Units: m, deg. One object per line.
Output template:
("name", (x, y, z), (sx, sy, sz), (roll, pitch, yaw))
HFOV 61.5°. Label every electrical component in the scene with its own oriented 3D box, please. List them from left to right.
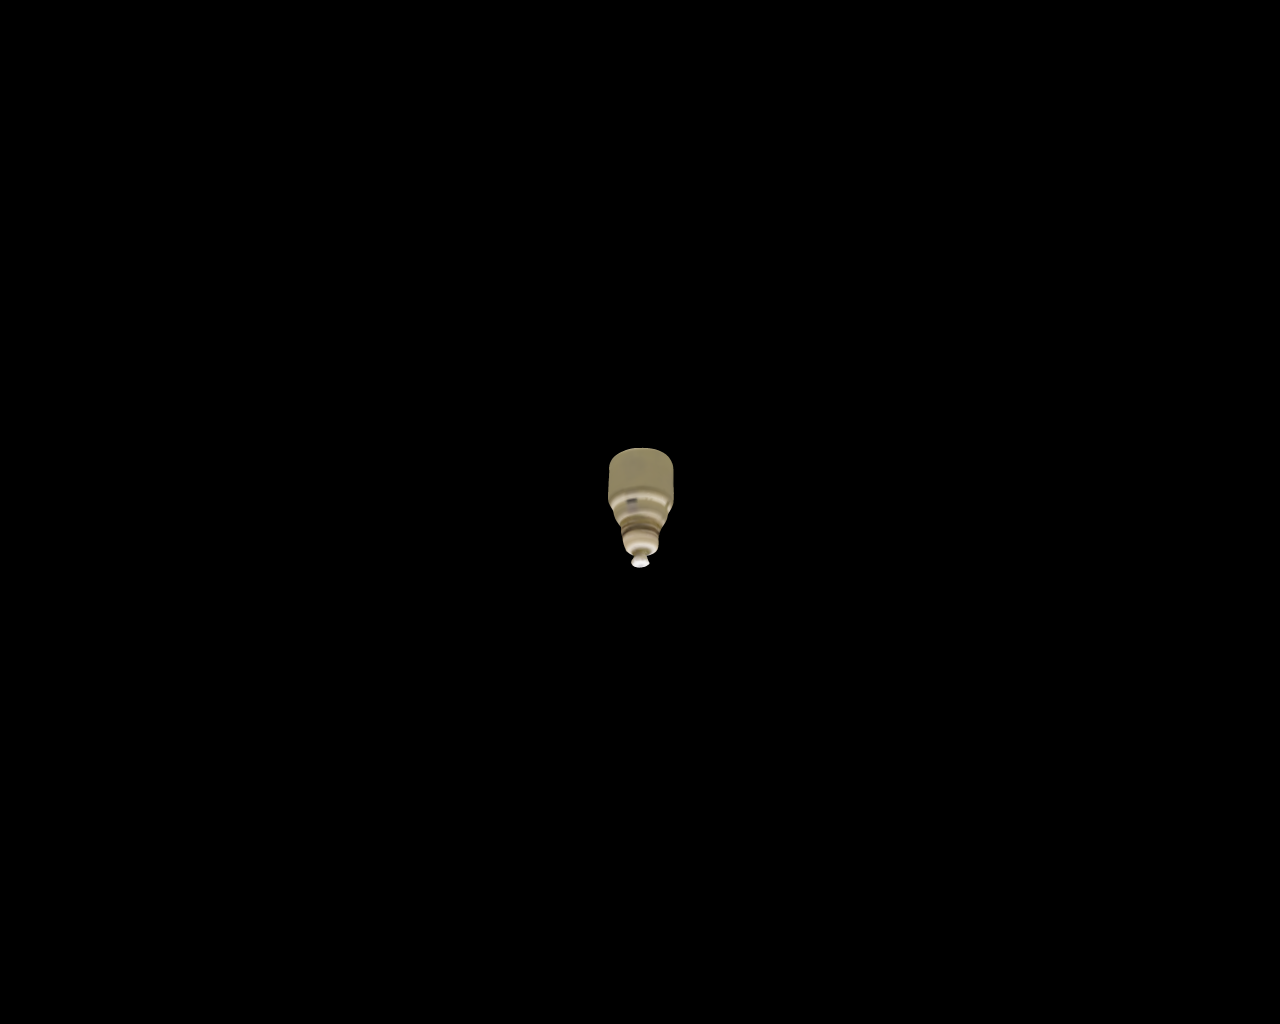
("electrical component", (0.001, -0.003, 0.650), (0.040, 0.078, 0.040), (0, -27, 0))
